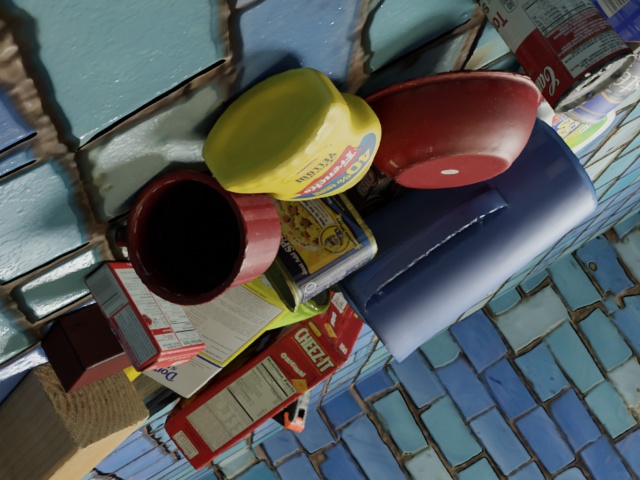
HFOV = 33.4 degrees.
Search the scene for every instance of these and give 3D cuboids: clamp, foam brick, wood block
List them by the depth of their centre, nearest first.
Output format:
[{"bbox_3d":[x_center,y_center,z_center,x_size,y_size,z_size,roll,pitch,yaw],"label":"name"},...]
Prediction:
[{"bbox_3d":[-0.190,0.087,0.922,0.078,0.053,0.051,-20,163,-40],"label":"foam brick"},{"bbox_3d":[-0.270,0.197,1.065,0.090,0.090,0.206,-20,162,-48],"label":"wood block"},{"bbox_3d":[-0.046,0.152,1.316,0.039,0.171,0.120,17,122,-44],"label":"clamp"}]

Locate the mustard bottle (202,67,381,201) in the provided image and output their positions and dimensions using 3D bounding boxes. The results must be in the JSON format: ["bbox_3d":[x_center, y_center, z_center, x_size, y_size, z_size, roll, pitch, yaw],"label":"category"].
[{"bbox_3d":[-0.006,-0.067,0.764,0.096,0.058,0.191,-38,167,13],"label":"mustard bottle"}]

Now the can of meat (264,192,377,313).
[{"bbox_3d":[-0.014,-0.006,0.883,0.084,0.102,0.057,-31,167,-14],"label":"can of meat"}]

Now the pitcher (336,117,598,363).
[{"bbox_3d":[0.128,-0.006,0.978,0.243,0.149,0.145,-35,123,4],"label":"pitcher"}]

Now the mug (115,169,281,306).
[{"bbox_3d":[-0.089,-0.004,0.765,0.117,0.093,0.081,-4,-177,20],"label":"mug"}]

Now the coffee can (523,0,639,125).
[{"bbox_3d":[0.240,-0.174,0.850,0.102,0.103,0.141,-17,160,-50],"label":"coffee can"}]

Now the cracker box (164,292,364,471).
[{"bbox_3d":[-0.060,0.147,1.199,0.214,0.072,0.164,-38,-177,14],"label":"cracker box"}]

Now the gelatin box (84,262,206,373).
[{"bbox_3d":[-0.139,0.061,0.854,0.030,0.089,0.073,-37,167,17],"label":"gelatin box"}]

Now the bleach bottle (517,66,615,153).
[{"bbox_3d":[0.234,-0.142,1.064,0.103,0.068,0.250,-36,165,14],"label":"bleach bottle"}]

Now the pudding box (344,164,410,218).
[{"bbox_3d":[0.062,-0.056,1.015,0.089,0.039,0.114,-25,165,-29],"label":"pudding box"}]

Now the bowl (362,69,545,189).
[{"bbox_3d":[0.101,-0.079,0.844,0.162,0.055,0.162,-5,167,-1],"label":"bowl"}]

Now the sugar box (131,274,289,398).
[{"bbox_3d":[-0.107,0.069,0.962,0.177,0.093,0.048,-40,-155,39],"label":"sugar box"}]

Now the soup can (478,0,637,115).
[{"bbox_3d":[0.168,-0.150,0.764,0.068,0.102,0.068,-31,168,-8],"label":"soup can"}]

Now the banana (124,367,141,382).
[{"bbox_3d":[-0.173,0.108,1.076,0.198,0.037,0.069,-40,165,30],"label":"banana"}]
